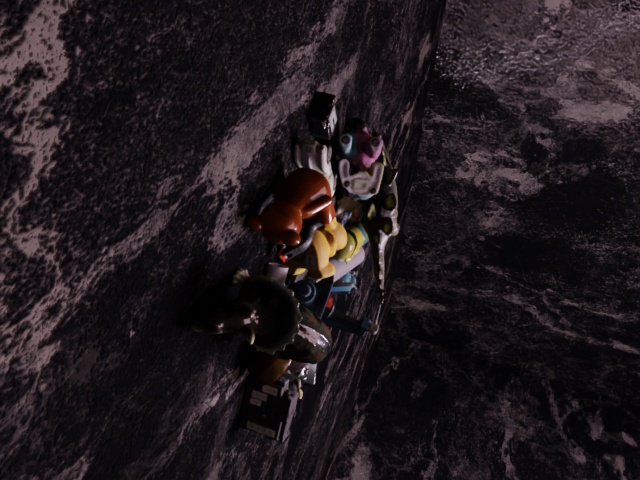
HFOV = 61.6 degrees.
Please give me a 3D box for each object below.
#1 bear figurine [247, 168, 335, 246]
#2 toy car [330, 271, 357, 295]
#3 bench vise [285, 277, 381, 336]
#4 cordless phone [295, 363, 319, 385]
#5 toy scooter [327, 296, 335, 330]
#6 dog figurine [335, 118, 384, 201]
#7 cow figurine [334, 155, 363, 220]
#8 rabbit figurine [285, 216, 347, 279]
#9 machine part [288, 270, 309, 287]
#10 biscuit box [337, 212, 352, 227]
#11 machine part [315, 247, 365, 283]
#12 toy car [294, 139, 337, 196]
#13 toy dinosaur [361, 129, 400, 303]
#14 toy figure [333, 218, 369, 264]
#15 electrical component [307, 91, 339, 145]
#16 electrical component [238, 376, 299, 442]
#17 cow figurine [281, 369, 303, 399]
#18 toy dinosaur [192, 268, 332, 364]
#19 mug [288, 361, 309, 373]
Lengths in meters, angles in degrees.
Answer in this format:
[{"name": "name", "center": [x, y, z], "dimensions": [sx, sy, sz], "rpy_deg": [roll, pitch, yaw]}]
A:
[{"name": "bear figurine", "center": [-0.051, -0.045, 1.032], "dimensions": [0.131, 0.120, 0.196], "rpy_deg": [93, 20, -50]}, {"name": "toy car", "center": [0.058, 0.113, 1.639], "dimensions": [0.161, 0.109, 0.103], "rpy_deg": [65, 24, -81]}, {"name": "bench vise", "center": [0.009, 0.162, 1.185], "dimensions": [0.223, 0.241, 0.129], "rpy_deg": [106, 5, -57]}, {"name": "cordless phone", "center": [-0.066, 0.287, 1.388], "dimensions": [0.184, 0.089, 0.146], "rpy_deg": [71, 25, -49]}, {"name": "toy scooter", "center": [-0.003, 0.244, 1.586], "dimensions": [0.135, 0.075, 0.184], "rpy_deg": [62, 42, -70]}, {"name": "dog figurine", "center": [0.088, -0.201, 1.317], "dimensions": [0.219, 0.108, 0.191], "rpy_deg": [-102, -168, -77]}, {"name": "cow figurine", "center": [0.076, -0.156, 1.417], "dimensions": [0.195, 0.085, 0.127], "rpy_deg": [-88, -176, -50]}, {"name": "rabbit figurine", "center": [-0.003, -0.004, 1.259], "dimensions": [0.173, 0.122, 0.162], "rpy_deg": [-22, 105, -48]}, {"name": "machine part", "center": [-0.050, 0.077, 1.316], "dimensions": [0.084, 0.039, 0.139], "rpy_deg": [90, 20, -48]}, {"name": "biscuit box", "center": [0.037, -0.065, 1.451], "dimensions": [0.203, 0.063, 0.059], "rpy_deg": [-60, 158, -47]}, {"name": "machine part", "center": [0.055, 0.064, 1.541], "dimensions": [0.243, 0.079, 0.079], "rpy_deg": [-31, 135, -50]}, {"name": "toy car", "center": [-0.008, -0.154, 1.169], "dimensions": [0.201, 0.074, 0.056], "rpy_deg": [70, 37, -66]}, {"name": "toy dinosaur", "center": [0.156, -0.069, 1.405], "dimensions": [0.198, 0.105, 0.471], "rpy_deg": [51, 36, -79]}, {"name": "toy figure", "center": [0.087, -0.007, 1.505], "dimensions": [0.180, 0.082, 0.089], "rpy_deg": [-34, 150, -45]}, {"name": "electrical component", "center": [0.011, -0.262, 1.187], "dimensions": [0.119, 0.048, 0.075], "rpy_deg": [69, 39, -68]}, {"name": "electrical component", "center": [-0.113, 0.371, 1.212], "dimensions": [0.058, 0.115, 0.134], "rpy_deg": [-20, 125, -75]}, {"name": "cow figurine", "center": [-0.094, 0.405, 1.355], "dimensions": [0.068, 0.098, 0.167], "rpy_deg": [-59, 159, -64]}, {"name": "toy dinosaur", "center": [-0.052, 0.166, 0.976], "dimensions": [0.404, 0.192, 0.131], "rpy_deg": [36, 78, -43]}, {"name": "mug", "center": [-0.073, 0.260, 1.305], "dimensions": [0.107, 0.109, 0.081], "rpy_deg": [60, 29, -1]}]
